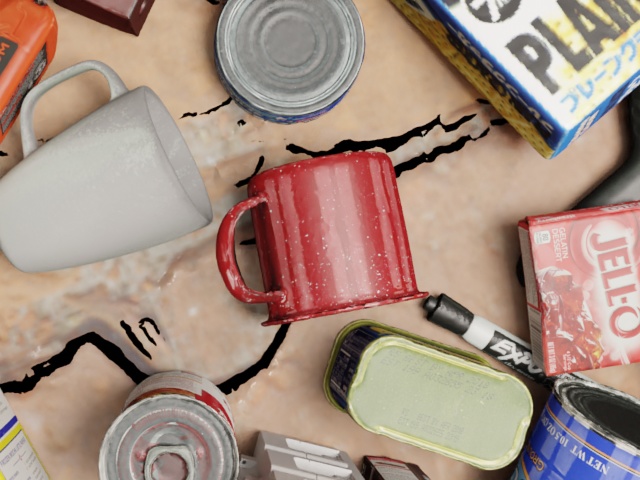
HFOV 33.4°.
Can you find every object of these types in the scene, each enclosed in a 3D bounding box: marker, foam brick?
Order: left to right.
[{"bbox_3d":[-0.110,-0.159,0.586,0.051,0.053,0.078,24,89,-6],"label":"foam brick"},{"bbox_3d":[0.114,0.066,0.625,0.121,0.020,0.020,30,88,-5],"label":"marker"}]

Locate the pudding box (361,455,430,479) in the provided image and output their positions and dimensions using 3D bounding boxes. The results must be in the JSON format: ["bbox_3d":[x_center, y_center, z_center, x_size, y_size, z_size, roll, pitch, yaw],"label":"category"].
[{"bbox_3d":[0.037,0.183,0.584,0.039,0.090,0.113,13,89,-7],"label":"pudding box"}]

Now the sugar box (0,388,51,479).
[{"bbox_3d":[-0.173,0.132,0.562,0.048,0.093,0.176,-31,92,-5],"label":"sugar box"}]

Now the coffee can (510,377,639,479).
[{"bbox_3d":[0.144,0.160,0.572,0.102,0.103,0.140,21,102,-5],"label":"coffee can"}]

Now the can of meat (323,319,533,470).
[{"bbox_3d":[0.058,0.084,0.588,0.102,0.084,0.057,19,87,-6],"label":"can of meat"}]

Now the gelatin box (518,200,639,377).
[{"bbox_3d":[0.154,0.026,0.596,0.073,0.030,0.089,-9,99,-3],"label":"gelatin box"}]

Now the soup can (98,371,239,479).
[{"bbox_3d":[-0.078,0.108,0.566,0.068,0.102,0.068,0,90,-6],"label":"soup can"}]

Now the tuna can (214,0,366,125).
[{"bbox_3d":[-0.017,-0.110,0.605,0.086,0.034,0.086,0,90,-5],"label":"tuna can"}]

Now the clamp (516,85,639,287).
[{"bbox_3d":[0.208,-0.046,0.624,0.164,0.036,0.210,9,93,-6],"label":"clamp"}]

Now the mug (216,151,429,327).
[{"bbox_3d":[-0.004,0.001,0.575,0.117,0.093,0.081,-9,86,-31],"label":"mug"}]

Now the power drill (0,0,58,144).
[{"bbox_3d":[-0.249,-0.107,0.559,0.187,0.057,0.184,30,77,-7],"label":"power drill"}]
